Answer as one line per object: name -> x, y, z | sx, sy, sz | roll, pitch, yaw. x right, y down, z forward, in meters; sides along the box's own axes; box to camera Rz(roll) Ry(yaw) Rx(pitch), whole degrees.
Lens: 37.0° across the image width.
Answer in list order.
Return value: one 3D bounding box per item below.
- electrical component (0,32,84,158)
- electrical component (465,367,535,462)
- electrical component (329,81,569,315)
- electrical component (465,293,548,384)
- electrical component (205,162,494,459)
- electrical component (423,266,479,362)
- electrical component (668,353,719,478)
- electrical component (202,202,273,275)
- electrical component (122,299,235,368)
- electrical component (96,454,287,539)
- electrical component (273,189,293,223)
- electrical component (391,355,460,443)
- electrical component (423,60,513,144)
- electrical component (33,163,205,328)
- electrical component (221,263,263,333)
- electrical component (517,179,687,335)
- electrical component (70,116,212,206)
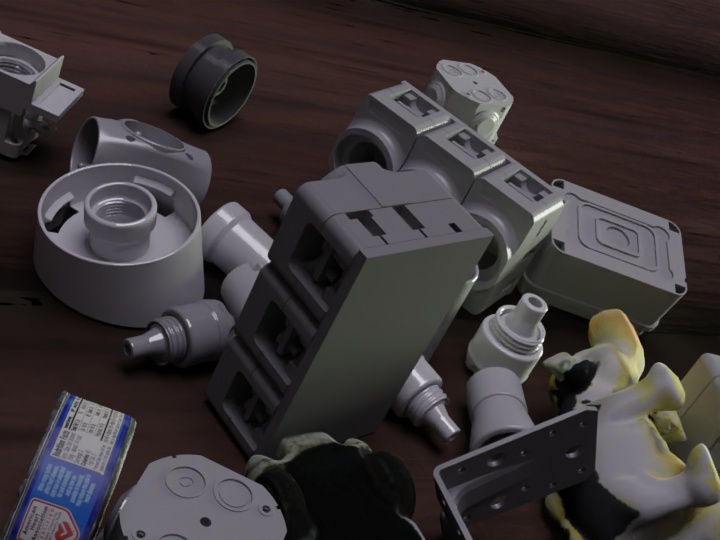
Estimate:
electrical component -> -0.220, -0.108, 0.669 | 0.081, 0.063, 0.042 | 25, 33, -4
electrical component -> 0.082, 0.088, 0.633 | 0.044, 0.044, 0.065 | 18, 30, -13
electrical component -> 0.054, -0.051, 0.756 | 0.150, 0.089, 0.062 | 39, 35, 18
electrical component -> 0.097, 0.043, 0.683 | 0.043, 0.062, 0.043 | 18, 34, -13
electrical component -> -0.012, 0.023, 0.556 | 0.089, 0.150, 0.061 | -11, 50, -43
electrical component -> 0.021, 0.020, 0.649 | 0.079, 0.077, 0.044 | 4, 40, -29
electrical component -> 0.229, 0.095, 0.673 | 0.062, 0.096, 0.061 | 14, 35, -20
electrical component -> -0.073, -0.013, 0.664 | 0.046, 0.040, 0.040 | 41, 36, 11
electrical component -> -0.099, 0.037, 0.583 | 0.061, 0.035, 0.035 | -13, 50, -42
electrical component -> -0.074, 0.124, 0.466 | 0.080, 0.051, 0.080 | 18, 34, -13
electrical component -> -0.037, -0.032, 0.719 | 0.035, 0.035, 0.061 | -11, 46, -43
electrical component -> 0.035, 0.074, 0.624 | 0.035, 0.035, 0.061 | -14, 54, -45
electrical component -> 0.090, -0.143, 0.939 | 0.080, 0.051, 0.080 | 18, 35, -13
electrical component -> -0.137, -0.014, 0.621 | 0.099, 0.064, 0.099 | 7, 42, -6
electrical component -> -0.058, 0.023, 0.627 | 0.040, 0.040, 0.046 | 2, 35, -32
electrical component -> 0.177, -0.008, 0.799 | 0.113, 0.057, 0.078 | 19, 47, -11
electrical component -> -0.145, -0.073, 0.688 | 0.077, 0.044, 0.079 | 15, 19, -35
